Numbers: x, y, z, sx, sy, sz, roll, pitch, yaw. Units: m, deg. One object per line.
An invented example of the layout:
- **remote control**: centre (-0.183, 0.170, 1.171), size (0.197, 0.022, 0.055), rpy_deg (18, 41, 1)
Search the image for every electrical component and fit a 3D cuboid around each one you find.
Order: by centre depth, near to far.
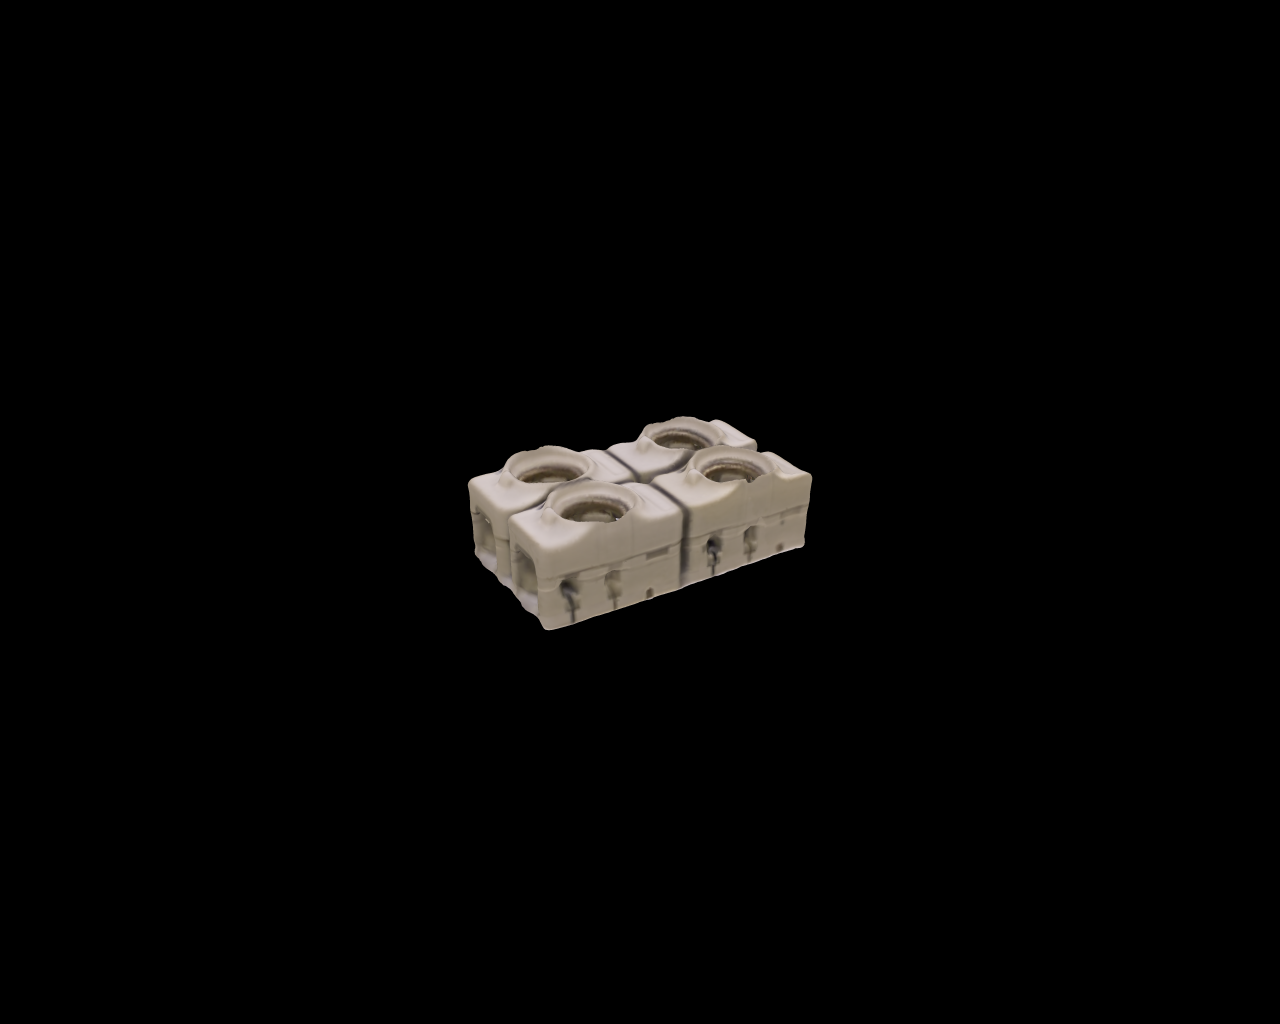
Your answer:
- **electrical component**: centre (0.001, -0.003, 0.650), size (0.186, 0.060, 0.105), rpy_deg (-16, 32, -27)
